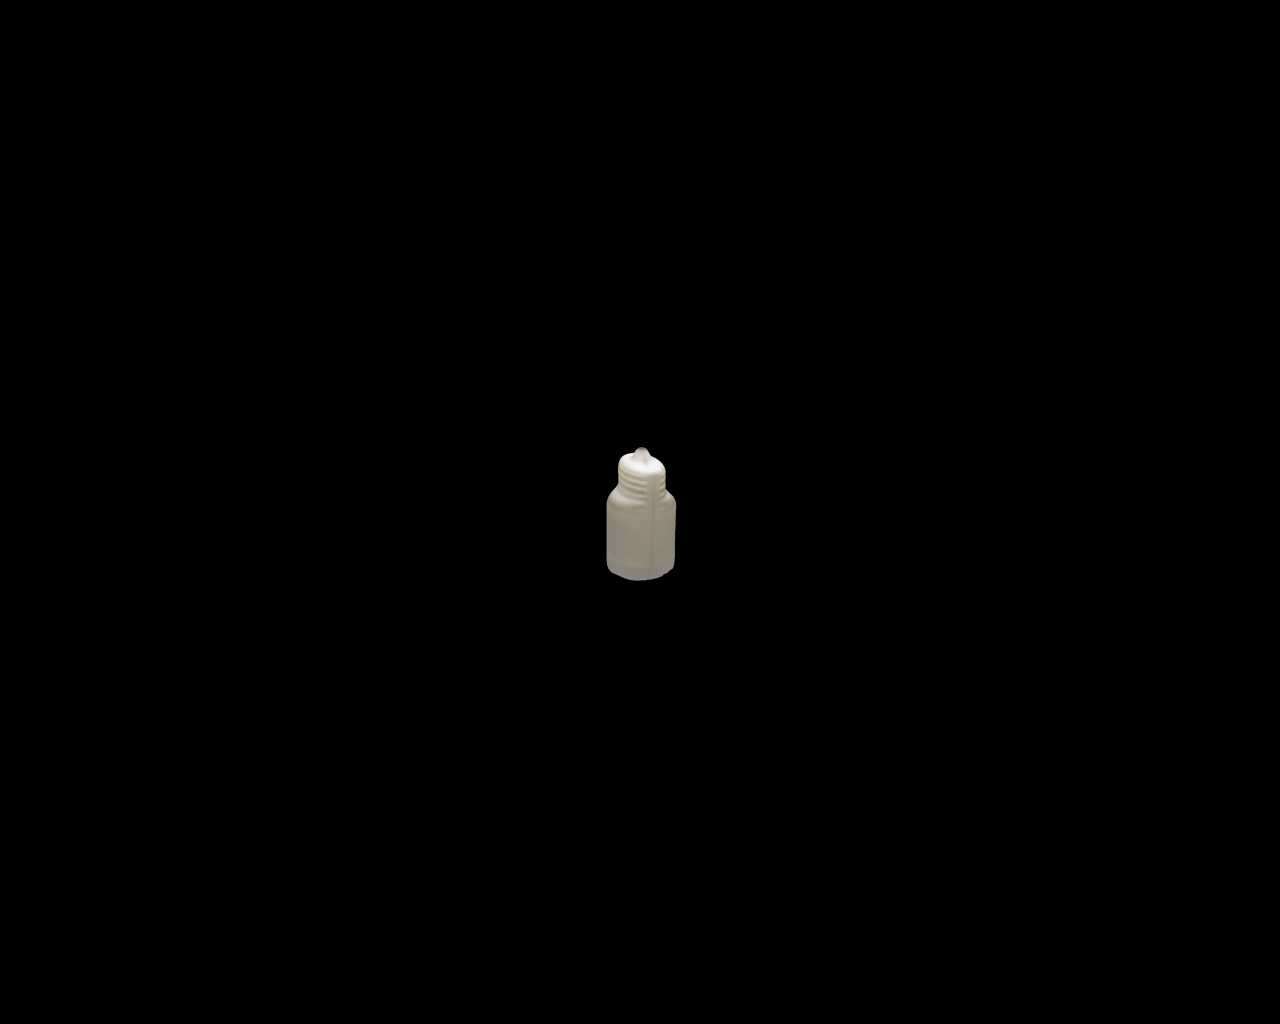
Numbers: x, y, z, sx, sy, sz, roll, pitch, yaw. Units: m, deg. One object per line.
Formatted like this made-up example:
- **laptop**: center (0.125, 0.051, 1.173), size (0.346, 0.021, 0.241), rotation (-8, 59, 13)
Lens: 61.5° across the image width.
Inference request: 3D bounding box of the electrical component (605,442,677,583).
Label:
- **electrical component**: center (0.001, -0.003, 0.650), size (0.043, 0.080, 0.043), rotation (0, 22, 0)
